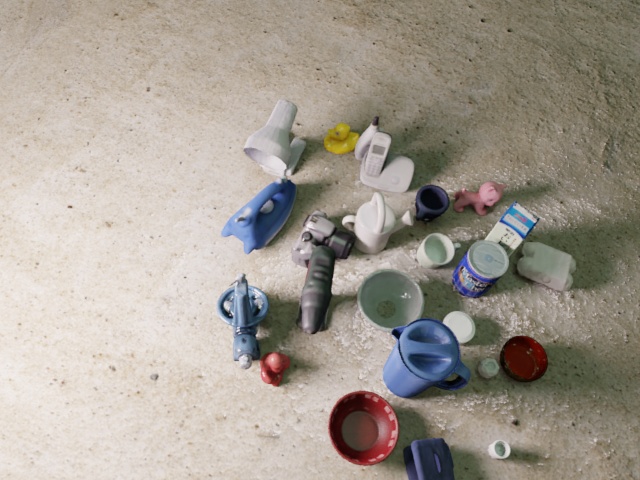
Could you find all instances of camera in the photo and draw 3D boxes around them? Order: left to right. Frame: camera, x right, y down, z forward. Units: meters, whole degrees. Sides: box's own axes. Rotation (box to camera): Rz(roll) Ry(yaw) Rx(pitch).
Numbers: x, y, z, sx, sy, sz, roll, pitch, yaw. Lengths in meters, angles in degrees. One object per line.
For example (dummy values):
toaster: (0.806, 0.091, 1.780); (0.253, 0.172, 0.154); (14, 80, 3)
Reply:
camera: (0.014, 0.005, 1.471); (0.136, 0.101, 0.143); (25, 63, 7)

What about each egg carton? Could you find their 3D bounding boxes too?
egg carton: (0.600, 0.071, 1.521); (0.150, 0.069, 0.107); (22, 63, 5)

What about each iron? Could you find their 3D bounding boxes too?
iron: (-0.140, -0.093, 1.481); (0.118, 0.141, 0.259); (35, 65, 11)

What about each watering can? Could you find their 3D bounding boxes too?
watering can: (0.149, -0.052, 1.463); (0.173, 0.194, 0.101); (-20, 67, -15)

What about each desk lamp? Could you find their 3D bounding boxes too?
desk lamp: (-0.114, -0.259, 1.527); (0.118, 0.213, 0.203); (20, 63, 5)

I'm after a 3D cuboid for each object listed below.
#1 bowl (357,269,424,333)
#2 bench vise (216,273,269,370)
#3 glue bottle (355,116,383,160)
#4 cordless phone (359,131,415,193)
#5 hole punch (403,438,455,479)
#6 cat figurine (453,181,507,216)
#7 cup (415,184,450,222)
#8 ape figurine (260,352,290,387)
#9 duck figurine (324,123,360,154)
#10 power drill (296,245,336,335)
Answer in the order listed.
bowl: (0.170, 0.160, 1.425); (0.167, 0.075, 0.167); (3, 63, -5)
bench vise: (-0.162, 0.175, 1.298); (0.122, 0.220, 0.207); (-20, 67, -15)
glue bottle: (0.144, -0.286, 1.593); (0.078, 0.173, 0.037); (-8, 64, -10)
cordless phone: (0.190, -0.216, 1.555); (0.147, 0.185, 0.094); (12, 63, 0)
hole punch: (0.245, 0.490, 1.257); (0.101, 0.091, 0.108); (-7, 64, -10)
cat figurine: (0.443, -0.125, 1.576); (0.128, 0.118, 0.067); (6, 63, -3)
cup: (0.288, -0.080, 1.549); (0.091, 0.095, 0.118); (36, 65, 12)
ape figurine: (-0.104, 0.289, 1.319); (0.078, 0.092, 0.076); (-24, 68, -17)
duck figurine: (0.066, -0.300, 1.640); (0.104, 0.086, 0.077); (-4, 64, -8)
power drill: (-0.010, 0.139, 1.340); (0.075, 0.208, 0.229); (10, 63, -1)
